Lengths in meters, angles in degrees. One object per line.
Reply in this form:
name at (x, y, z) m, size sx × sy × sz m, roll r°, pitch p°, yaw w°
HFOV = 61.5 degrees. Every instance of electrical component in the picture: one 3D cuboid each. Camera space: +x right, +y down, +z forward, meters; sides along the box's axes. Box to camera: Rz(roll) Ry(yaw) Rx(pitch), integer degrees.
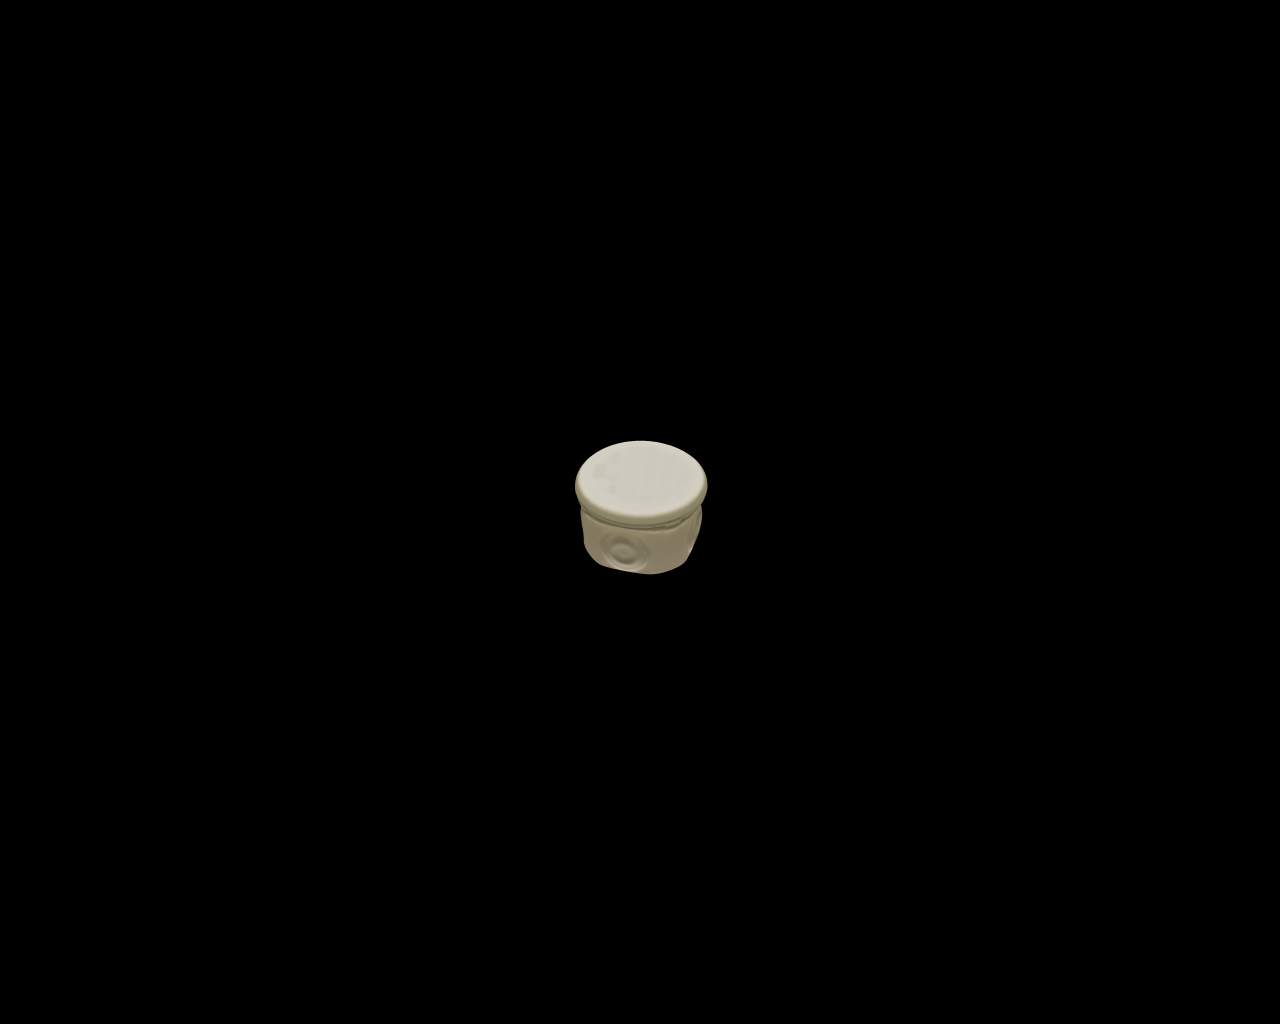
electrical component at (0.001, -0.003, 0.650) m, size 0.080 × 0.050 × 0.080 m, roll 0°, pitch 38°, yaw 0°
